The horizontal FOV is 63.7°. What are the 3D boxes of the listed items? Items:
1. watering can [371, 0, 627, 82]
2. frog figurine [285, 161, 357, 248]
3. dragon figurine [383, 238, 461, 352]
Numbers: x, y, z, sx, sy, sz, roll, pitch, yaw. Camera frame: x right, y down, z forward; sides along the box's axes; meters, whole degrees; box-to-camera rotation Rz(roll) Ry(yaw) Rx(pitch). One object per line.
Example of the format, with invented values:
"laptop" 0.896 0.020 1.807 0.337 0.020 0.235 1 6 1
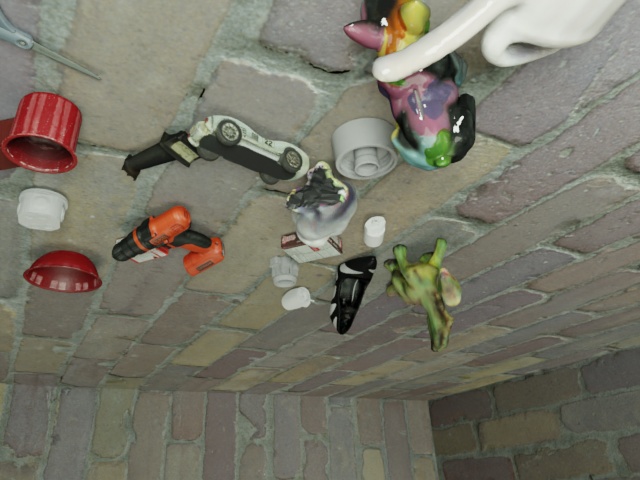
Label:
"watering can" 0.220 -0.251 0.492 0.350 0.105 0.219 -21 156 -27
"frog figurine" 0.003 -0.046 0.920 0.123 0.140 0.156 12 153 7
"dragon figurine" 0.239 0.146 1.222 0.122 0.248 0.401 -4 151 -9
